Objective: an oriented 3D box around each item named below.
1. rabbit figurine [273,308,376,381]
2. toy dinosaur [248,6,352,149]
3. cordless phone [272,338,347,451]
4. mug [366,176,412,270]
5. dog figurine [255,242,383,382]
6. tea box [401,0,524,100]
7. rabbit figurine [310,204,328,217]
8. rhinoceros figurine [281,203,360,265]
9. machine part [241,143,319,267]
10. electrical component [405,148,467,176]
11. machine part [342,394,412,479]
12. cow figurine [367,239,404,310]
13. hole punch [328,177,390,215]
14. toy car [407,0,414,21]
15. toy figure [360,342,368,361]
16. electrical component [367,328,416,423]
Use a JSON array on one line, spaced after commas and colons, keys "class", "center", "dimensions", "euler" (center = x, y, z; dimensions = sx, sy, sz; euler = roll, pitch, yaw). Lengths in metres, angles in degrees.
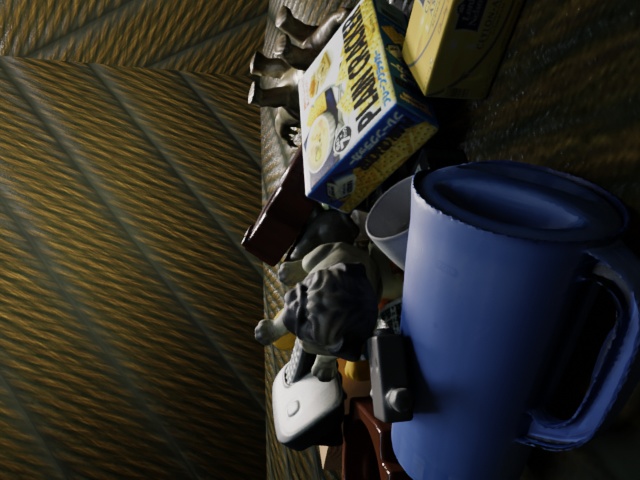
[{"class": "rabbit figurine", "center": [0.012, 0.127, 0.799], "dimensions": [0.122, 0.173, 0.162], "euler": [-96, 9, -52]}, {"class": "toy dinosaur", "center": [-0.023, -0.261, 0.934], "dimensions": [0.471, 0.198, 0.105], "euler": [156, 124, -66]}, {"class": "cordless phone", "center": [-0.005, 0.159, 0.693], "dimensions": [0.147, 0.089, 0.184], "euler": [-109, 28, -66]}, {"class": "mug", "center": [0.098, 0.004, 0.509], "dimensions": [0.110, 0.107, 0.081], "euler": [-8, 43, 53]}, {"class": "dog figurine", "center": [0.026, 0.045, 0.523], "dimensions": [0.190, 0.121, 0.172], "euler": [127, 165, -62]}, {"class": "tea box", "center": [0.135, -0.226, 0.490], "dimensions": [0.098, 0.068, 0.169], "euler": [-102, 17, -48]}, {"class": "rabbit figurine", "center": [0.018, -0.001, 0.911], "dimensions": [0.121, 0.159, 0.170], "euler": [98, -174, -79]}, {"class": "rhinoceros figurine", "center": [-0.002, -0.002, 0.730], "dimensions": [0.190, 0.073, 0.112], "euler": [161, 128, -80]}, {"class": "machine part", "center": [-0.041, -0.053, 0.730], "dimensions": [0.179, 0.056, 0.179], "euler": [-57, 9, 14]}, {"class": "electrical component", "center": [0.123, -0.061, 0.578], "dimensions": [0.074, 0.048, 0.119], "euler": [105, 163, -46]}, {"class": "machine part", "center": [0.088, 0.293, 0.619], "dimensions": [0.201, 0.087, 0.201], "euler": [172, 97, -79]}, {"class": "cow figurine", "center": [0.084, 0.030, 0.678], "dimensions": [0.194, 0.085, 0.127], "euler": [103, 158, -53]}, {"class": "hole punch", "center": [0.068, -0.090, 0.816], "dimensions": [0.115, 0.092, 0.142], "euler": [22, -117, -72]}, {"class": "toy car", "center": [0.130, -0.302, 0.554], "dimensions": [0.201, 0.056, 0.073], "euler": [101, 172, -53]}, {"class": "toy figure", "center": [0.091, 0.159, 0.683], "dimensions": [0.057, 0.064, 0.154], "euler": [63, 176, -11]}, {"class": "electrical component", "center": [0.049, 0.094, 0.381], "dimensions": [0.094, 0.021, 0.063], "euler": [105, 161, -78]}]
